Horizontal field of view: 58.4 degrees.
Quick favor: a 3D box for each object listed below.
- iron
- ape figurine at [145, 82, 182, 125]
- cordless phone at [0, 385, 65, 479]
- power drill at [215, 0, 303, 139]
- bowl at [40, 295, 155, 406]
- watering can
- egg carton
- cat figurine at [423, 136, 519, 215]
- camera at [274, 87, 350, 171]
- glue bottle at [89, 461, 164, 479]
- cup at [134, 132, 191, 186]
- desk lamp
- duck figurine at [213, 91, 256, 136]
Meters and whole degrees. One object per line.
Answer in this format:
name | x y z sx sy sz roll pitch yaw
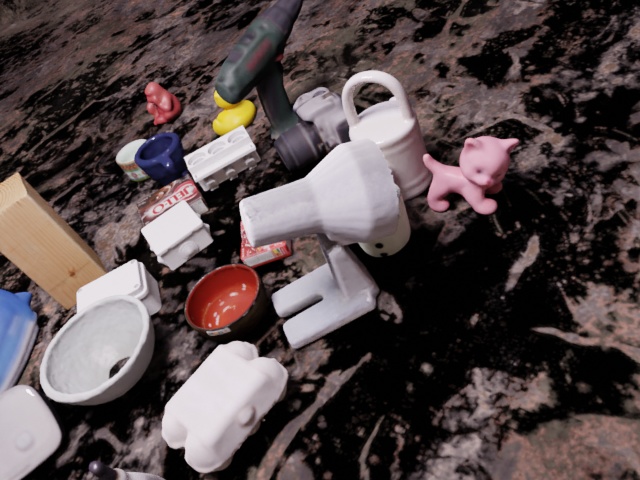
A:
iron | -0.535 0.168 0.862 0.118 0.142 0.258 -17 43 11
ape figurine | -0.355 -0.308 1.271 0.076 0.092 0.077 -39 43 -12
cordless phone | -0.431 0.232 0.714 0.148 0.185 0.093 -38 43 -11
power drill | -0.079 -0.298 1.035 0.075 0.209 0.230 21 61 40
bowl | -0.293 0.163 0.794 0.167 0.075 0.167 -14 44 14
watering can | 0.093 -0.149 0.813 0.100 0.195 0.172 -17 43 12
egg carton | -0.110 0.194 0.675 0.107 0.070 0.150 21 61 40
cat figurine | 0.199 -0.097 0.765 0.127 0.118 0.067 4 51 30
camera | -0.017 -0.190 0.979 0.137 0.101 0.142 -31 42 -4
glue bottle | -0.171 0.258 0.566 0.037 0.174 0.077 -42 44 -15
cup | -0.275 -0.133 1.058 0.092 0.095 0.117 -37 43 -10
desk lamp | 0.006 0.002 0.695 0.203 0.214 0.117 -29 42 -2
duck figurine | -0.184 -0.267 1.149 0.077 0.086 0.105 15 57 37
